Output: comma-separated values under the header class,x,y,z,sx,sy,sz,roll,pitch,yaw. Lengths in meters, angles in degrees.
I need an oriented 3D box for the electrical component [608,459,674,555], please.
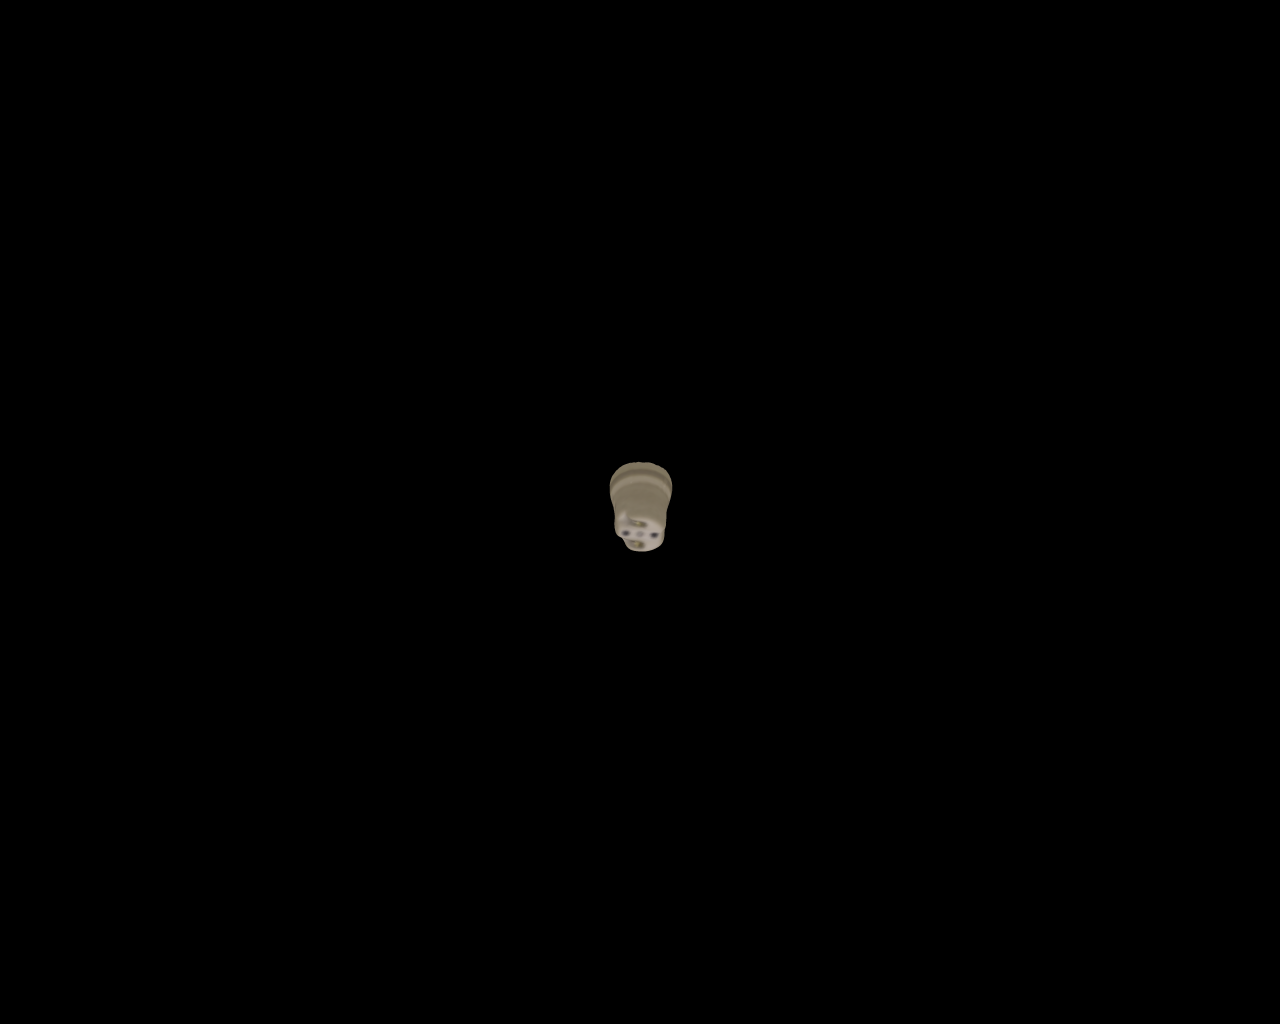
class,x,y,z,sx,sy,sz,roll,pitch,yaw
electrical component,0.001,-0.003,0.650,0.040,0.046,0.040,0,-43,0
